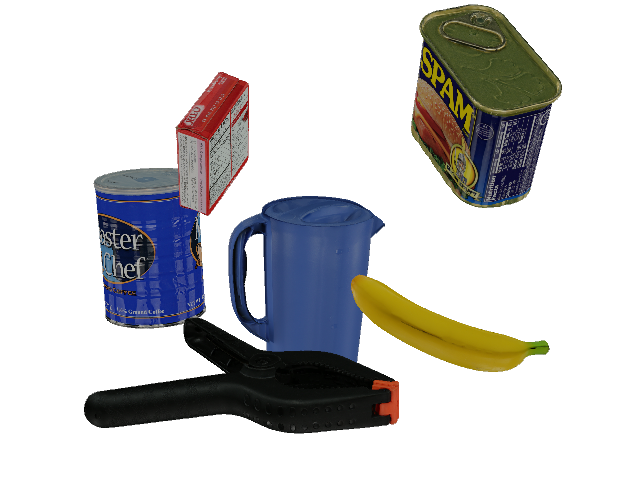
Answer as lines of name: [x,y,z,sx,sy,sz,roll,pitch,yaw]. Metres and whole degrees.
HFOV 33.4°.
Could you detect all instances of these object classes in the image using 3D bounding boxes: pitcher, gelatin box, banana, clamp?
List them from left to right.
gelatin box: [-0.085,-0.076,0.842,0.030,0.073,0.089,20,-39,13]
clamp: [-0.044,0.099,0.777,0.210,0.036,0.164,3,19,13]
pitcher: [-0.018,0.074,1.283,0.149,0.243,0.144,11,19,25]
banana: [0.099,0.077,0.949,0.198,0.037,0.069,21,15,27]

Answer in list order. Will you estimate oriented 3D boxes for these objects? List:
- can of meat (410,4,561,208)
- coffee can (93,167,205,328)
can of meat: [0.098,-0.082,0.663,0.057,0.084,0.102,-15,49,-16]
coffee can: [-0.169,0.005,1.067,0.103,0.140,0.103,-2,15,0]
